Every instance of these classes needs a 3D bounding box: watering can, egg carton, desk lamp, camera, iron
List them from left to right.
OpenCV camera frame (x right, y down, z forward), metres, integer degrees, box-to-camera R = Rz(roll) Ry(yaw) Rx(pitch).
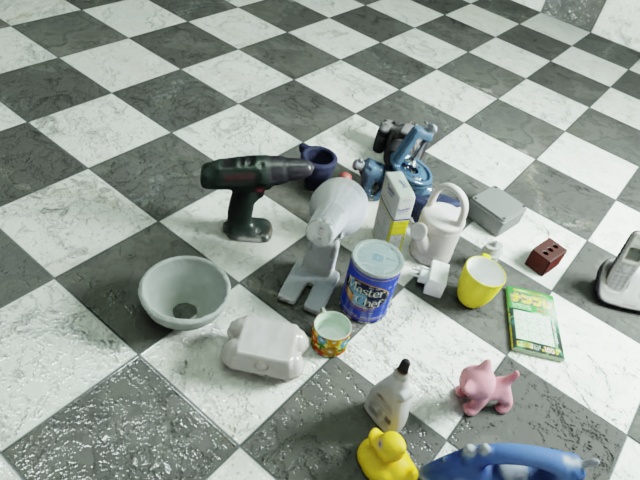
[{"bbox_3d":[-0.098,0.195,1.023,0.150,0.069,0.107,11,42,-1],"label":"egg carton"},{"bbox_3d":[0.011,0.004,1.146,0.118,0.213,0.203,19,43,8],"label":"desk lamp"},{"bbox_3d":[0.211,-0.264,1.564,0.143,0.101,0.137,25,44,14],"label":"camera"},{"bbox_3d":[0.266,-0.036,1.264,0.100,0.194,0.173,24,44,13],"label":"watering can"},{"bbox_3d":[0.291,0.357,0.889,0.258,0.141,0.118,10,42,-3],"label":"iron"}]

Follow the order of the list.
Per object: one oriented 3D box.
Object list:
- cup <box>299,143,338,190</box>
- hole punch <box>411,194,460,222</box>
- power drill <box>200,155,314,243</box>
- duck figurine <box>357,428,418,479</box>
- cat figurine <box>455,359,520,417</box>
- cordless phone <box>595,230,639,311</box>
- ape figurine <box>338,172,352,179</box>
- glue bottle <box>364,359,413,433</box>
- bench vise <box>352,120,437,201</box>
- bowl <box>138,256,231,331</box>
[{"bbox_3d":[-0.017,-0.179,1.424,0.092,0.095,0.117,-27,55,-35],"label":"cup"},{"bbox_3d":[0.276,-0.079,1.389,0.109,0.091,0.101,-8,46,-21],"label":"hole punch"},{"bbox_3d":[-0.138,-0.095,1.221,0.230,0.208,0.075,4,43,-9],"label":"power drill"},{"bbox_3d":[0.113,0.341,0.905,0.104,0.086,0.078,34,47,22],"label":"duck figurine"},{"bbox_3d":[0.294,0.256,1.015,0.128,0.118,0.067,-3,44,-16],"label":"cat figurine"},{"bbox_3d":[0.708,0.067,1.265,0.147,0.185,0.094,12,42,0],"label":"cordless phone"},{"bbox_3d":[0.057,-0.124,1.385,0.077,0.092,0.076,30,45,19],"label":"ape figurine"},{"bbox_3d":[0.122,0.250,0.940,0.037,0.173,0.078,-22,52,-31],"label":"glue bottle"},{"bbox_3d":[0.193,-0.184,1.386,0.208,0.220,0.121,-8,46,-20],"label":"bench vise"},{"bbox_3d":[-0.252,0.112,1.072,0.167,0.075,0.167,7,43,-6],"label":"bowl"}]
